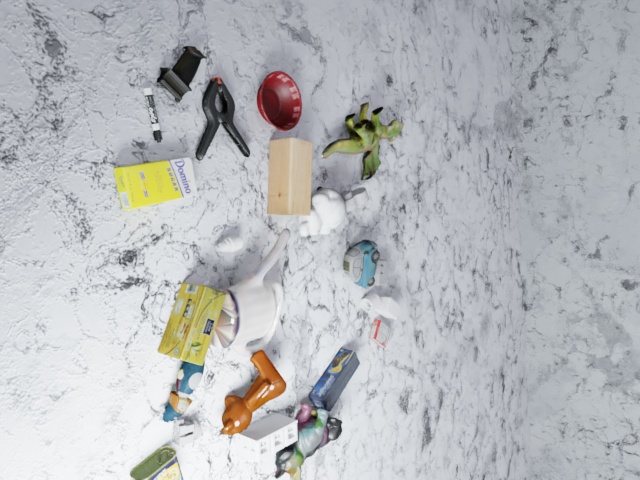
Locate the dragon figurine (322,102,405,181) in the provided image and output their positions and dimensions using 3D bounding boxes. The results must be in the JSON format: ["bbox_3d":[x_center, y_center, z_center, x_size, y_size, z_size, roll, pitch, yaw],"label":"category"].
[{"bbox_3d":[0.153,-0.306,1.717,0.417,0.123,0.237,-45,132,-29],"label":"dragon figurine"}]

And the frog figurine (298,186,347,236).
[{"bbox_3d":[0.005,-0.076,1.518,0.162,0.123,0.134,-46,145,-52],"label":"frog figurine"}]

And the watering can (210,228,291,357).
[{"bbox_3d":[-0.173,0.141,1.295,0.225,0.105,0.344,-6,111,-51],"label":"watering can"}]
